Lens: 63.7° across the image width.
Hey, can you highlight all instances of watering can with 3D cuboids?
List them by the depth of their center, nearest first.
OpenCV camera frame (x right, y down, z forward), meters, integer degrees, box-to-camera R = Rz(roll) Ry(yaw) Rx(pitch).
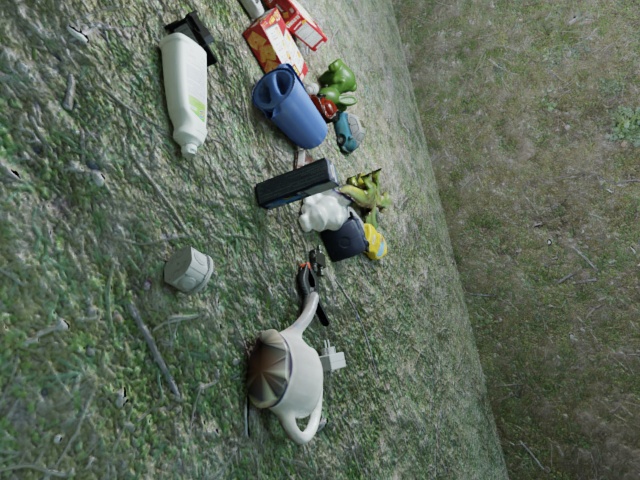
[{"bbox_3d":[-0.060,0.250,1.112,0.221,0.103,0.355,40,41,-49],"label":"watering can"}]

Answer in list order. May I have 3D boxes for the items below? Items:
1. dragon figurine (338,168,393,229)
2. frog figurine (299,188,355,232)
[{"bbox_3d":[0.169,-0.123,1.851,0.416,0.122,0.240,-33,113,-55],"label":"dragon figurine"},{"bbox_3d":[0.005,-0.075,1.481,0.136,0.122,0.162,42,69,-12],"label":"frog figurine"}]
